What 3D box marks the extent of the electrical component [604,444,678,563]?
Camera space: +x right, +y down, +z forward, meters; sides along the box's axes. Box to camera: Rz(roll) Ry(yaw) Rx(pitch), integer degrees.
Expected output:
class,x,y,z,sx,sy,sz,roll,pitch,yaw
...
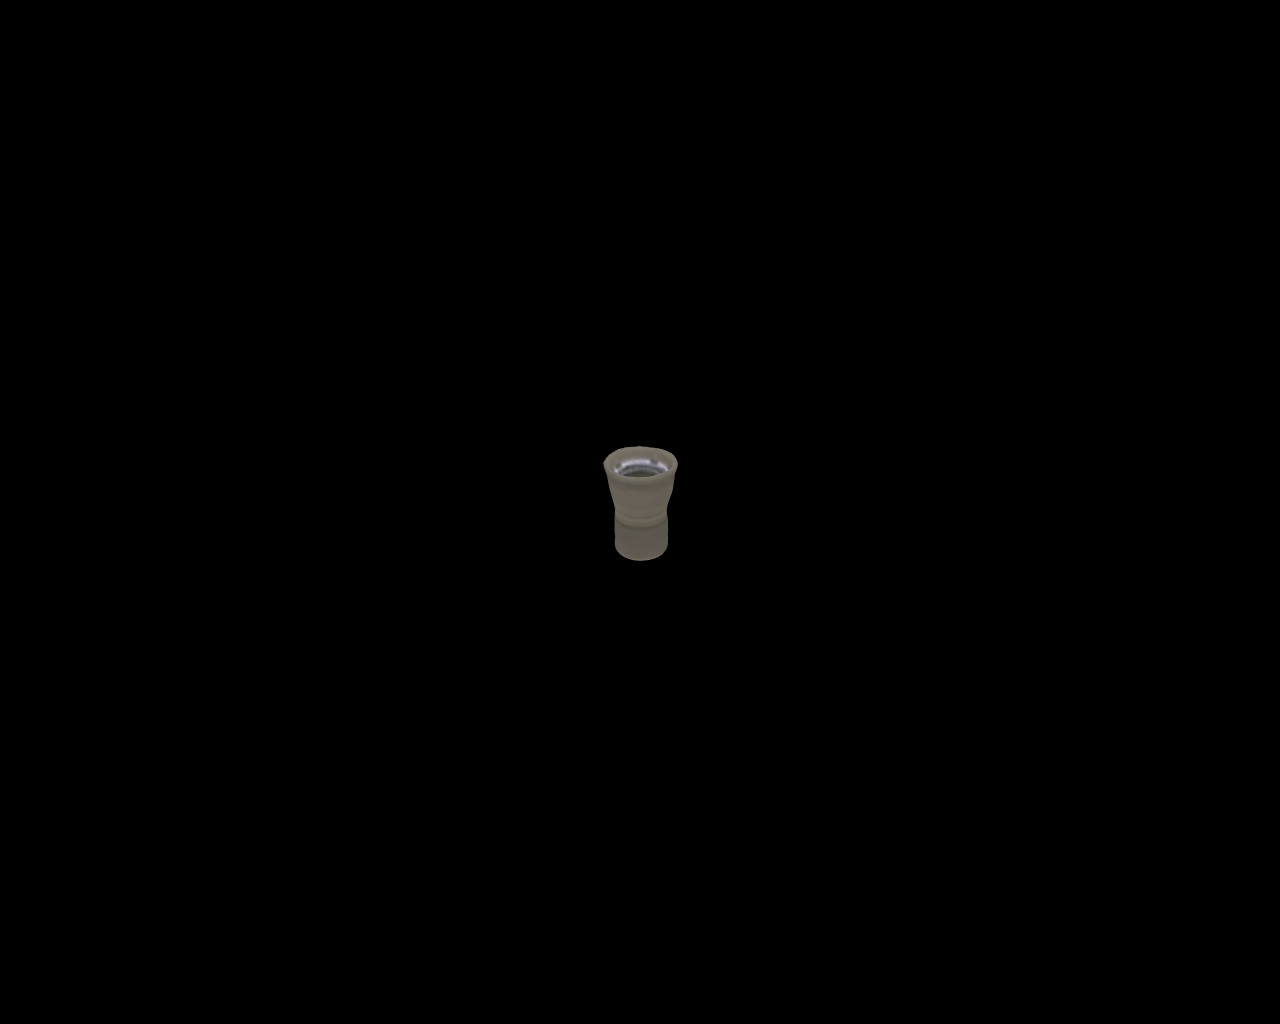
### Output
class,x,y,z,sx,sy,sz,roll,pitch,yaw
electrical component,0.001,-0.003,0.650,0.044,0.065,0.044,0,31,0
